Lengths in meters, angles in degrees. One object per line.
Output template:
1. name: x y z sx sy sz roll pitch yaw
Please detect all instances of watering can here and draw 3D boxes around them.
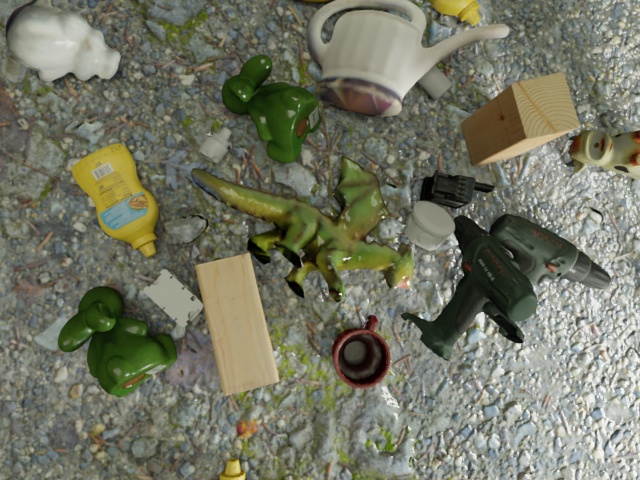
1. watering can: 0.133 -0.319 0.898 0.348 0.103 0.226 15 81 14

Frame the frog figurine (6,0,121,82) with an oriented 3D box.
1. frog figurine: -0.424 -0.314 0.853 0.159 0.125 0.135 42 115 -10

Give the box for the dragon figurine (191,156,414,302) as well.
1. dragon figurine: 0.003 -0.045 0.890 0.410 0.120 0.246 45 65 -2
